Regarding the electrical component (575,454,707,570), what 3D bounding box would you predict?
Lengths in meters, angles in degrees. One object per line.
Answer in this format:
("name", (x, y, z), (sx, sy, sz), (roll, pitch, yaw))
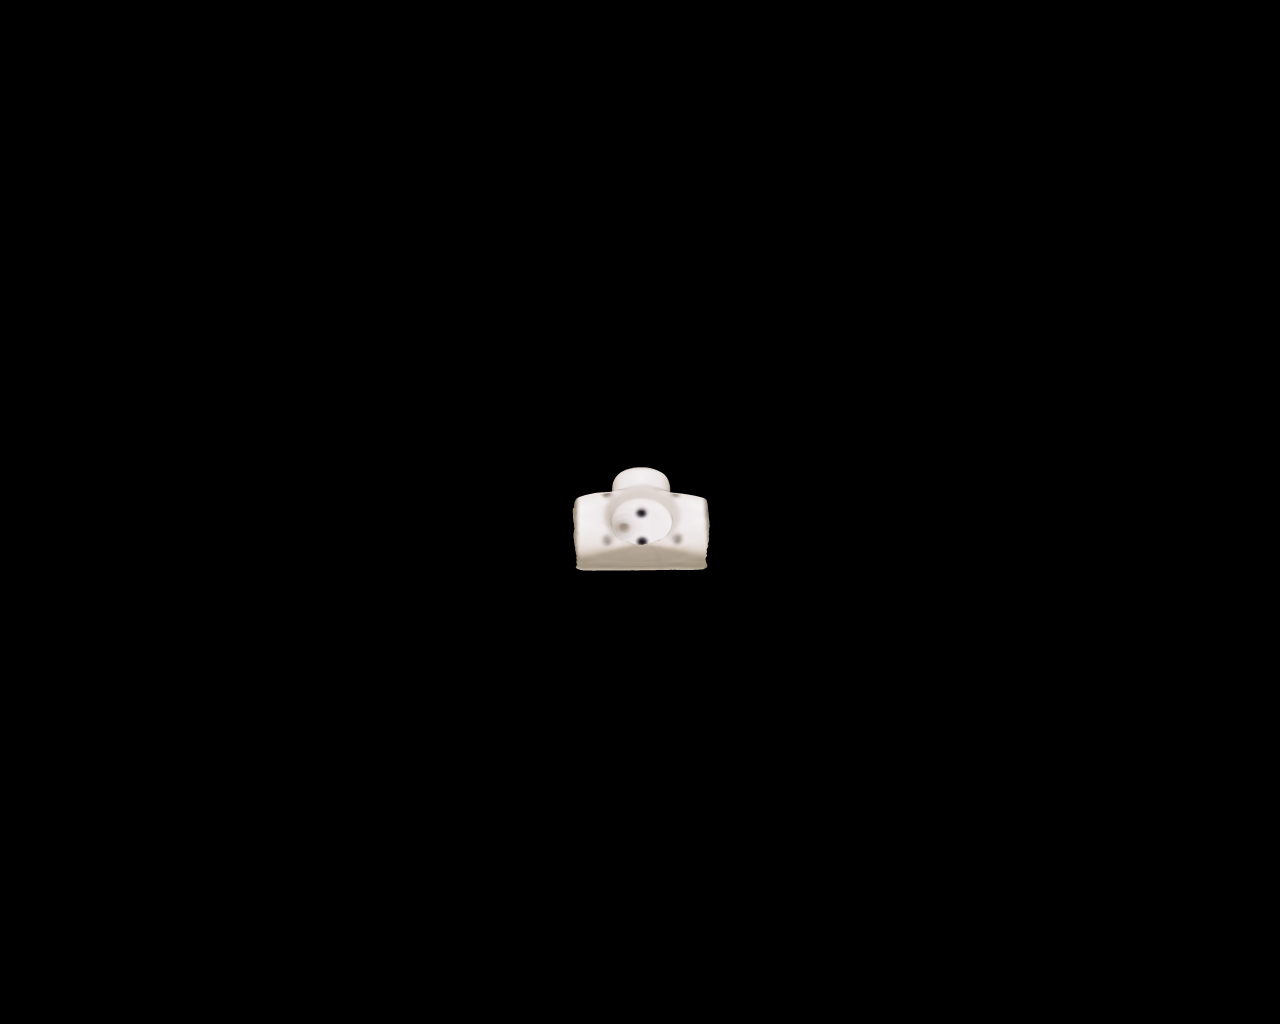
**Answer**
("electrical component", (0.001, -0.003, 0.650), (0.077, 0.079, 0.044), (0, -32, 0))
